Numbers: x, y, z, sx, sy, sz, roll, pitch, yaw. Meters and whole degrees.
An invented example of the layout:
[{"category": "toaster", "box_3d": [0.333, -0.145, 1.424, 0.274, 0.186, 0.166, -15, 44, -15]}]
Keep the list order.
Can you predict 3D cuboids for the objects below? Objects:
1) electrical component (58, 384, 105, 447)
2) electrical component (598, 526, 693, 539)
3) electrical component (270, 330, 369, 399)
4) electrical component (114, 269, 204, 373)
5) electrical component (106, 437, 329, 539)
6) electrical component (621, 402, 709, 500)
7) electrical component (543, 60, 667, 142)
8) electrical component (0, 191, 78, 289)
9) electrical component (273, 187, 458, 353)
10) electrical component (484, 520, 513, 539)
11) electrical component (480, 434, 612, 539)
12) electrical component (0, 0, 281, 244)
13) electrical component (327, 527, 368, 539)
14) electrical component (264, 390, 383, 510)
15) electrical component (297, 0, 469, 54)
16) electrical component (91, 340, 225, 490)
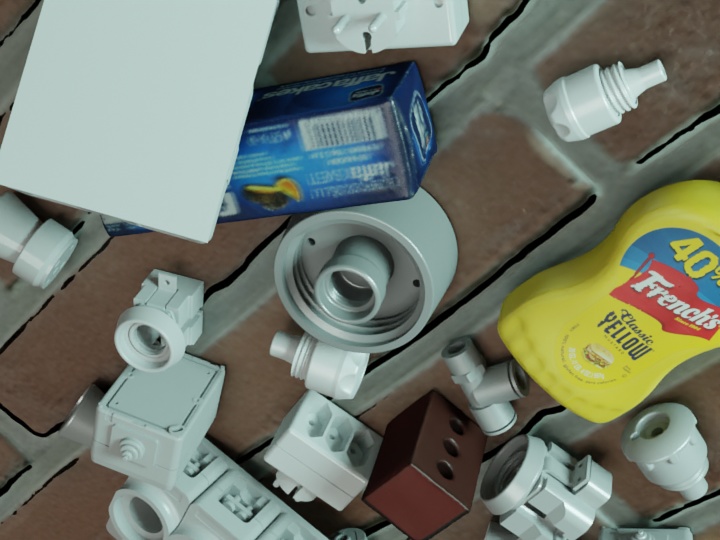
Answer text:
[{"category": "electrical component", "box_3d": [-0.183, 0.119, 0.793, 0.065, 0.044, 0.044, 35, 125, -11]}, {"category": "electrical component", "box_3d": [0.193, 0.217, 0.719, 0.062, 0.061, 0.096, -4, 119, 20]}, {"category": "electrical component", "box_3d": [-0.027, 0.057, 0.702, 0.062, 0.043, 0.043, 19, 125, 8]}, {"category": "electrical component", "box_3d": [-0.132, 0.035, 0.715, 0.048, 0.055, 0.066, 14, 124, 10]}, {"category": "electrical component", "box_3d": [-0.104, 0.197, 0.781, 0.150, 0.062, 0.089, 37, 126, 11]}, {"category": "electrical component", "box_3d": [0.195, 0.117, 0.667, 0.048, 0.048, 0.062, -23, 118, 28]}, {"category": "electrical component", "box_3d": [0.130, -0.092, 0.564, 0.061, 0.035, 0.035, -22, 112, 25]}, {"category": "electrical component", "box_3d": [-0.223, -0.019, 0.717, 0.055, 0.045, 0.045, 34, 125, -5]}, {"category": "electrical component", "box_3d": [0.000, 0.000, 0.647, 0.108, 0.060, 0.108, 8, 123, 13]}, {"category": "electrical component", "box_3d": [0.124, 0.207, 0.745, 0.081, 0.043, 0.043, 15, 124, 8]}, {"category": "electrical component", "box_3d": [0.116, 0.144, 0.701, 0.057, 0.058, 0.078, 35, 125, -9]}, {"category": "electrical component", "box_3d": [-0.102, -0.116, 0.546, 0.105, 0.060, 0.186, 16, 88, -6]}, {"category": "electrical component", "box_3d": [-0.003, 0.226, 0.801, 0.044, 0.044, 0.065, -10, 112, 23]}, {"category": "electrical component", "box_3d": [-0.034, 0.135, 0.750, 0.066, 0.047, 0.076, 35, 125, -5]}, {"category": "electrical component", "box_3d": [0.007, -0.135, 0.552, 0.083, 0.075, 0.047, 1, 121, 18]}, {"category": "electrical component", "box_3d": [-0.141, 0.105, 0.735, 0.062, 0.096, 0.061, 20, 125, 5]}]
